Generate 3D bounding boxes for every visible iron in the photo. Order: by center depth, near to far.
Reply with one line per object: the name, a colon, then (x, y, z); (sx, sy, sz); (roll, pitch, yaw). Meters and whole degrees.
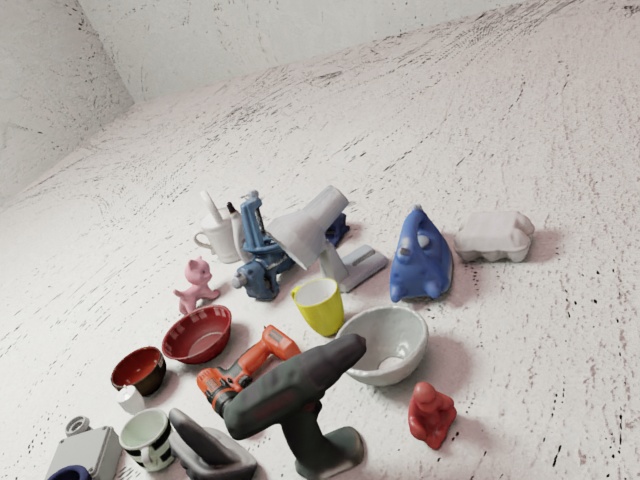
iron: (0.195, 0.005, 1.147); (0.118, 0.142, 0.258); (-9, 33, 23)

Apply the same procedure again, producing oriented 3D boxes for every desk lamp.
desk lamp: (0.011, 0.004, 1.201); (0.203, 0.214, 0.117); (-33, 32, -15)

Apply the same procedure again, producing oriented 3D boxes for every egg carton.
egg carton: (0.344, -0.006, 1.135); (0.149, 0.069, 0.107); (-2, 37, 32)

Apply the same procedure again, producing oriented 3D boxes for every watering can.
watering can: (-0.248, -0.048, 1.476); (0.173, 0.194, 0.100); (-39, 34, -24)

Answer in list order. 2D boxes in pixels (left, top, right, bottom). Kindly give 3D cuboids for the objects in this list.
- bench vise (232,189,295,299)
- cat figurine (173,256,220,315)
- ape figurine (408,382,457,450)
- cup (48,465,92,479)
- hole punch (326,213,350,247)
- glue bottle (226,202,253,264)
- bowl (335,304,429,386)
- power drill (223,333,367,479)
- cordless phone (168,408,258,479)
bench vise: (-0.130, 0.011, 1.279); (0.121, 0.220, 0.207); (-11, 33, 20)
cat figurine: (-0.297, 0.100, 1.354); (0.067, 0.118, 0.128); (4, 40, 38)
ape figurine: (0.159, 0.248, 0.842); (0.078, 0.092, 0.076); (-23, 31, 0)
cup: (-0.389, 0.433, 0.919); (0.092, 0.095, 0.117); (-37, 33, -21)
hole punch: (0.003, -0.040, 1.396); (0.108, 0.091, 0.101); (2, 39, 36)
glue bottle: (-0.189, -0.023, 1.417); (0.078, 0.173, 0.037); (-30, 31, -11)
bowl: (0.110, 0.192, 0.979); (0.167, 0.075, 0.167); (-17, 31, 11)
power drill: (-0.012, 0.251, 0.837); (0.229, 0.209, 0.075); (-24, 31, 0)
cordless phone: (-0.191, 0.307, 0.893); (0.147, 0.185, 0.094); (13, 47, 45)
